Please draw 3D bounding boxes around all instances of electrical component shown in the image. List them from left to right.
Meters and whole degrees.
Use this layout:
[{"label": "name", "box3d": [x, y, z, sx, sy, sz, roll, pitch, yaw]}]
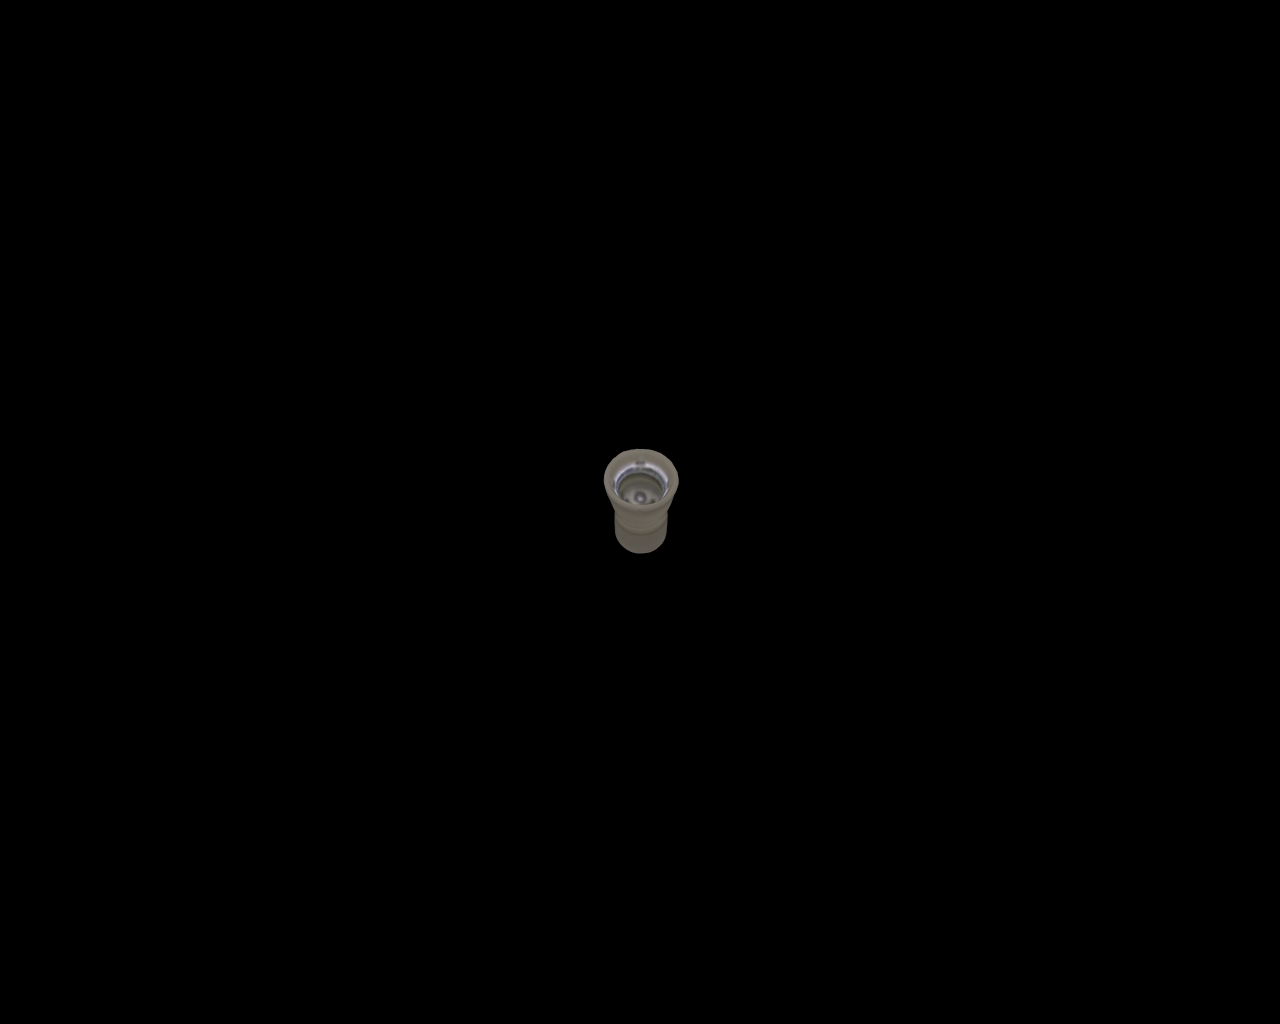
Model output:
[{"label": "electrical component", "box3d": [0.001, -0.003, 0.650, 0.044, 0.044, 0.065, 0, -33, 0]}]
